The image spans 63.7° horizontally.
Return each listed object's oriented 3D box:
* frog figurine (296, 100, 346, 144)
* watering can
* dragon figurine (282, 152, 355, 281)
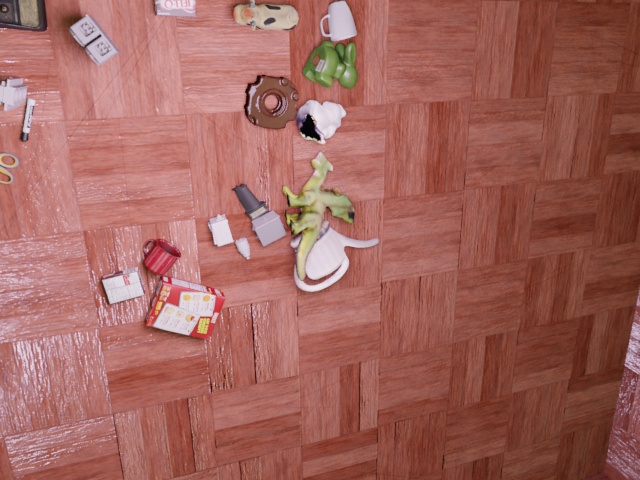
[{"bbox_3d":[0.003,-0.394,1.658,0.136,0.121,0.163,49,52,-18],"label":"frog figurine"},{"bbox_3d":[0.039,0.027,1.797,0.351,0.104,0.221,-36,113,-19],"label":"watering can"},{"bbox_3d":[0.005,-0.085,1.690,0.243,0.121,0.412,-8,85,-16],"label":"dragon figurine"}]
